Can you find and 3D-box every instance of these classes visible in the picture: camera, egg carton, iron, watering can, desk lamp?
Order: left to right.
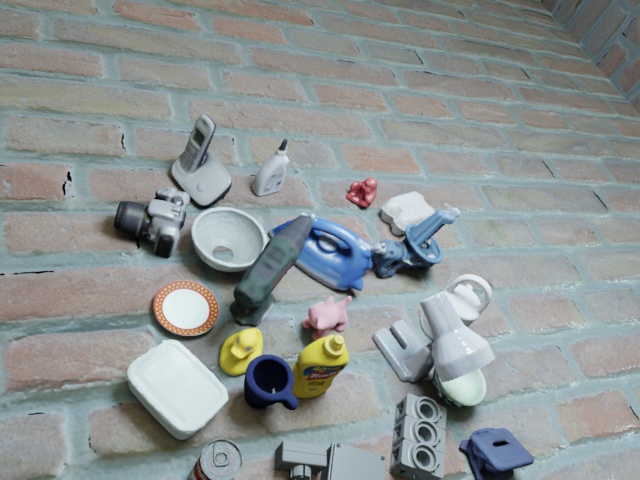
[{"bbox_3d":[-0.356,-0.055,1.215,0.137,0.100,0.143,15,47,-15],"label":"camera"},{"bbox_3d":[0.012,0.005,1.322,0.258,0.141,0.119,29,45,-1],"label":"iron"},{"bbox_3d":[0.240,-0.073,1.557,0.151,0.069,0.107,-19,62,-37],"label":"egg carton"},{"bbox_3d":[0.237,0.218,1.200,0.118,0.213,0.203,-19,62,-37],"label":"desk lamp"},{"bbox_3d":[0.317,0.156,1.309,0.101,0.194,0.173,21,45,-9],"label":"watering can"}]

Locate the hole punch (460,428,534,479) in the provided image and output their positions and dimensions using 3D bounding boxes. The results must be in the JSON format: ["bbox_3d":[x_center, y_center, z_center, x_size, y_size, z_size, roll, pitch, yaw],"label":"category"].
[{"bbox_3d":[0.359,0.430,1.164,0.109,0.091,0.101,-1,52,-27],"label":"hole punch"}]

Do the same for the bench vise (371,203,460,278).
[{"bbox_3d":[0.236,0.009,1.377,0.208,0.219,0.121,-22,64,-38],"label":"bench vise"}]

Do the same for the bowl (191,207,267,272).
[{"bbox_3d":[-0.203,0.012,1.253,0.168,0.074,0.167,14,47,-16],"label":"bowl"}]

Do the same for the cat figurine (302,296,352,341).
[{"bbox_3d":[0.019,0.157,1.210,0.128,0.117,0.067,-25,66,-39],"label":"cat figurine"}]

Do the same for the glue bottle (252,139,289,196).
[{"bbox_3d":[-0.109,-0.180,1.398,0.078,0.173,0.037,-18,62,-37],"label":"glue bottle"}]

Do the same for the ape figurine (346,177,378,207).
[{"bbox_3d":[0.123,-0.134,1.534,0.076,0.092,0.077,-1,53,-28],"label":"ape figurine"}]

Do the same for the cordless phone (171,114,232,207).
[{"bbox_3d":[-0.259,-0.182,1.314,0.147,0.185,0.094,44,47,14],"label":"cordless phone"}]

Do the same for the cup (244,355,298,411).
[{"bbox_3d":[-0.094,0.281,1.060,0.117,0.095,0.092,42,46,12],"label":"cup"}]

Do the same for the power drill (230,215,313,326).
[{"bbox_3d":[-0.106,0.073,1.155,0.075,0.208,0.230,33,45,3],"label":"power drill"}]

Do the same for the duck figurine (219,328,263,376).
[{"bbox_3d":[-0.144,0.203,1.109,0.077,0.086,0.105,36,45,6],"label":"duck figurine"}]
